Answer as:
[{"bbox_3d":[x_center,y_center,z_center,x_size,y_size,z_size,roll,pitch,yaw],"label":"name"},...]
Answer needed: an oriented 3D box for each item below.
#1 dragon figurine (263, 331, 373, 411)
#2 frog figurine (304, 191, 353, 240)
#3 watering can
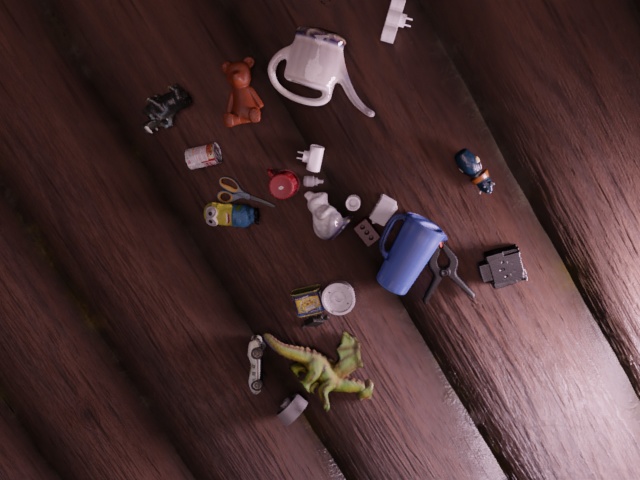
[{"bbox_3d":[0.025,0.402,1.724,0.243,0.122,0.409,-40,96,-5],"label":"dragon figurine"},{"bbox_3d":[0.005,-0.080,1.598,0.159,0.137,0.123,38,88,-3],"label":"frog figurine"},{"bbox_3d":[0.020,-0.502,1.528,0.348,0.105,0.222,17,102,4],"label":"watering can"}]
